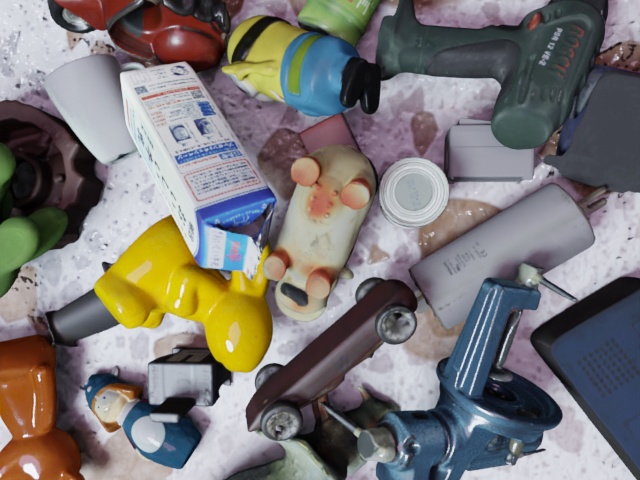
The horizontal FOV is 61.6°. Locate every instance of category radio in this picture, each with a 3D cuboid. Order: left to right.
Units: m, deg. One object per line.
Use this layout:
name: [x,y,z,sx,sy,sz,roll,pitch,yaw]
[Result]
radio: [0.336,0.154,0.530,0.131,0.073,0.229,-38,88,6]

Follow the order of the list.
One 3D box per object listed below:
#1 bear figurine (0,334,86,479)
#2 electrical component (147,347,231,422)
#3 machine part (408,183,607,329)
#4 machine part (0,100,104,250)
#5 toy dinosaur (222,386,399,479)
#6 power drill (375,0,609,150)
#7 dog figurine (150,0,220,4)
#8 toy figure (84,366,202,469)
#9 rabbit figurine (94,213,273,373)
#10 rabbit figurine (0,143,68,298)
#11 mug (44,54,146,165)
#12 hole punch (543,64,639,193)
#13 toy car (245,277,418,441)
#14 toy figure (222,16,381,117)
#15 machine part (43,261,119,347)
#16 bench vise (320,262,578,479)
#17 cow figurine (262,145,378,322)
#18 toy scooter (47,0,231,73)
bear figurine: [-0.346,0.209,0.600,0.120,0.132,0.195,-12,85,37]
electrical component: [-0.144,0.149,0.571,0.075,0.119,0.047,-1,91,10]
machine part: [0.180,0.017,0.544,0.243,0.079,0.079,-31,87,7]
machine part: [-0.344,-0.069,0.626,0.179,0.056,0.179,0,90,8]
toy dinosaur: [-0.080,0.315,0.571,0.405,0.131,0.192,-41,73,11]
power drill: [0.168,-0.203,0.532,0.207,0.086,0.232,17,68,8]
dog figurine: [-0.191,-0.322,0.534,0.172,0.190,0.121,-5,90,9]
toy figure: [-0.209,0.200,0.613,0.154,0.057,0.064,29,56,8]
rabbit figurine: [-0.115,0.058,0.562,0.173,0.121,0.162,40,69,8]
rabbit figurine: [-0.352,-0.014,0.559,0.159,0.121,0.170,-4,106,1]
mug: [-0.233,-0.145,0.605,0.109,0.081,0.107,-25,98,-16]
hole punch: [0.302,-0.111,0.532,0.142,0.092,0.115,13,122,5]
toy car: [0.012,0.114,0.517,0.202,0.089,0.053,-42,111,0]
toy figure: [-0.019,-0.176,0.549,0.180,0.082,0.089,21,77,35]
machine part: [-0.253,0.076,0.626,0.139,0.039,0.084,-31,95,5]
bench vise: [0.140,0.131,0.499,0.223,0.129,0.240,11,103,-22]
cow figurine: [-0.001,-0.002,0.525,0.086,0.127,0.194,23,120,8]
toy scooter: [-0.160,-0.227,0.527,0.135,0.184,0.075,-17,72,49]
